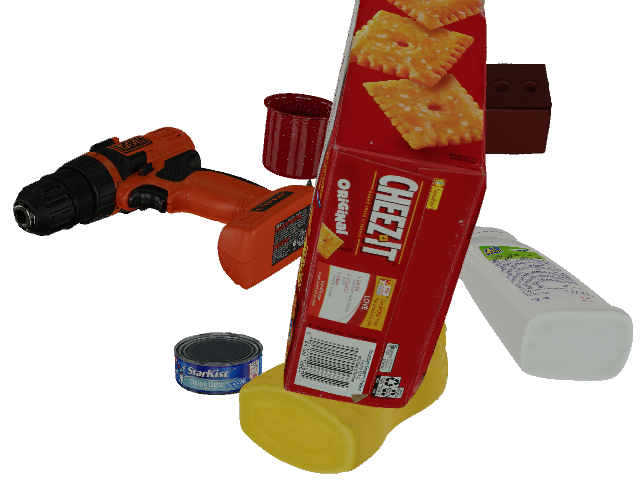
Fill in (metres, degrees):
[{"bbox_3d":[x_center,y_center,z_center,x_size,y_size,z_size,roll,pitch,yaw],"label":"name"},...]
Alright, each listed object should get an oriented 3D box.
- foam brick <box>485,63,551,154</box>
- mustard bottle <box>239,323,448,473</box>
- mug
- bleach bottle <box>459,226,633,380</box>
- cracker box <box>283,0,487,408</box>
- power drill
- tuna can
[{"bbox_3d":[0.141,-0.104,0.849,0.078,0.053,0.051,0,-42,3],"label":"foam brick"},{"bbox_3d":[0.036,0.095,0.758,0.096,0.058,0.191,12,24,34],"label":"mustard bottle"},{"bbox_3d":[-0.021,-0.128,1.290,0.093,0.081,0.117,17,26,20],"label":"mug"},{"bbox_3d":[0.191,0.043,0.998,0.102,0.068,0.251,3,20,-11],"label":"bleach bottle"},{"bbox_3d":[0.038,-0.047,0.548,0.072,0.164,0.213,11,44,0],"label":"cracker box"},{"bbox_3d":[-0.111,-0.027,0.811,0.188,0.057,0.184,22,33,25],"label":"power drill"},{"bbox_3d":[-0.099,0.119,1.033,0.086,0.034,0.086,1,15,0],"label":"tuna can"}]
